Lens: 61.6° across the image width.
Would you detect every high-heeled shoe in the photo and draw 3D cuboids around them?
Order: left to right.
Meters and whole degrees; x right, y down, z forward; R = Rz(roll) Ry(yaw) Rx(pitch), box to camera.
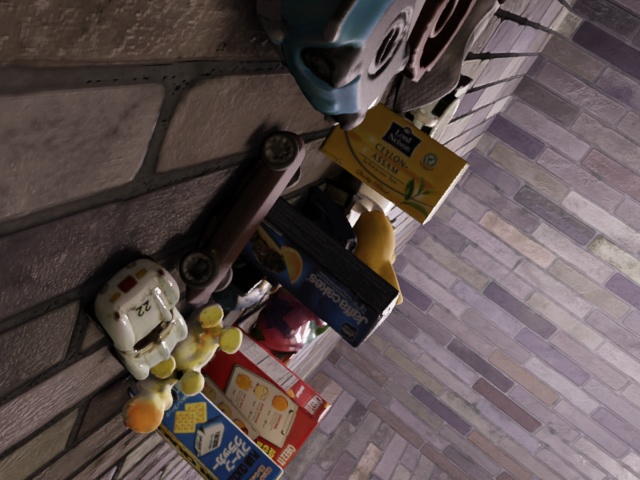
[{"bbox_3d":[0.190,-0.307,0.795,0.249,0.086,0.145,-41,-152,37],"label":"high-heeled shoe"}]

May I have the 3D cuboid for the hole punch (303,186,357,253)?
[{"bbox_3d":[-0.002,-0.002,0.789,0.092,0.116,0.142,-53,172,-37],"label":"hole punch"}]

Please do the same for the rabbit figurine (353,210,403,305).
[{"bbox_3d":[0.067,0.029,0.840,0.122,0.162,0.173,-1,148,-13],"label":"rabbit figurine"}]

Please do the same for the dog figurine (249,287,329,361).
[{"bbox_3d":[-0.078,0.136,0.924,0.219,0.191,0.108,-26,156,18],"label":"dog figurine"}]

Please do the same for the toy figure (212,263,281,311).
[{"bbox_3d":[-0.083,0.055,0.740,0.154,0.064,0.057,-24,131,-59],"label":"toy figure"}]

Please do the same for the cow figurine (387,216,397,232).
[{"bbox_3d":[0.105,-0.019,1.216,0.127,0.085,0.195,-49,167,9],"label":"cow figurine"}]

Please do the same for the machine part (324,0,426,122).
[{"bbox_3d":[0.048,-0.202,0.469,0.079,0.079,0.243,-42,165,-41],"label":"machine part"}]

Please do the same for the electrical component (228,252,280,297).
[{"bbox_3d":[-0.068,0.020,0.685,0.119,0.075,0.047,-36,161,-46],"label":"electrical component"}]

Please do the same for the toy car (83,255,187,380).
[{"bbox_3d":[-0.169,0.081,0.517,0.073,0.056,0.201,-47,166,-27],"label":"toy car"}]

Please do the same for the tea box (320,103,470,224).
[{"bbox_3d":[0.099,-0.108,0.707,0.098,0.170,0.068,-58,167,16],"label":"tea box"}]

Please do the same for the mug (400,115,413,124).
[{"bbox_3d":[0.127,-0.147,0.879,0.107,0.081,0.109,-33,113,-74],"label":"mug"}]

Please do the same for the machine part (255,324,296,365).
[{"bbox_3d":[-0.057,0.167,1.123,0.201,0.087,0.201,-46,168,-29],"label":"machine part"}]

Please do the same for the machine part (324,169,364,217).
[{"bbox_3d":[0.050,-0.103,0.801,0.039,0.084,0.139,29,88,-37],"label":"machine part"}]

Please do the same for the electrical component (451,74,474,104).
[{"bbox_3d":[0.223,-0.255,1.027,0.115,0.058,0.134,-34,158,-52],"label":"electrical component"}]

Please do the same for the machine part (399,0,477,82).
[{"bbox_3d":[0.136,-0.278,0.638,0.179,0.056,0.179,-51,169,-15],"label":"machine part"}]

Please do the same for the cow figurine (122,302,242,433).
[{"bbox_3d":[-0.177,0.151,0.657,0.167,0.068,0.098,-47,-163,-18],"label":"cow figurine"}]

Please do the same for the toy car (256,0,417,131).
[{"bbox_3d":[0.009,-0.157,0.387,0.109,0.103,0.161,-52,171,-7],"label":"toy car"}]

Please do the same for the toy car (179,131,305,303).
[{"bbox_3d":[-0.081,-0.026,0.549,0.202,0.053,0.089,-56,178,-5],"label":"toy car"}]

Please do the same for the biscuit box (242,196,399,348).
[{"bbox_3d":[-0.008,0.030,0.620,0.063,0.203,0.059,-34,159,-54],"label":"biscuit box"}]

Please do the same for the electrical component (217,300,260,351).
[{"bbox_3d":[-0.133,0.113,0.770,0.102,0.045,0.078,-49,166,-17],"label":"electrical component"}]
